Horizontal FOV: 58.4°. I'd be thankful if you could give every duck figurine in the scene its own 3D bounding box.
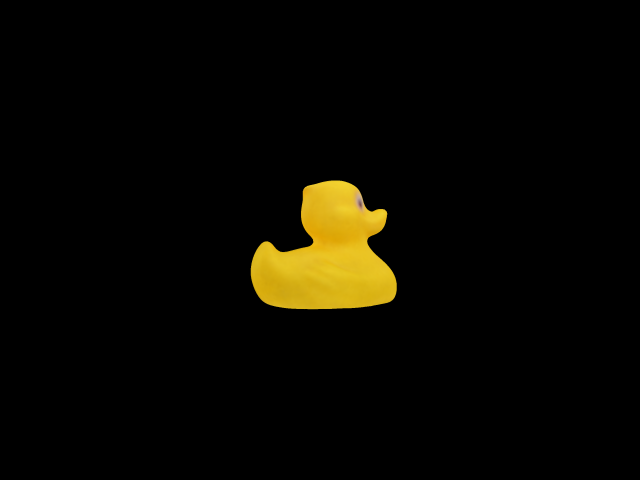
[{"bbox_3d":[0.004,0.001,0.400,0.105,0.086,0.077,-1,4,-19],"label":"duck figurine"}]
